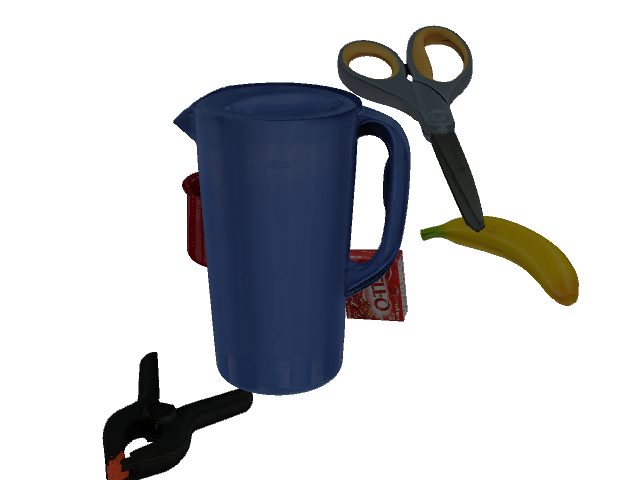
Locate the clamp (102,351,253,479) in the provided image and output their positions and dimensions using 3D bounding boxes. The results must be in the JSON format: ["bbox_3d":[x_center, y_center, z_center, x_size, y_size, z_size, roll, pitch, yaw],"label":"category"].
[{"bbox_3d":[-0.155,0.163,0.996,0.120,0.039,0.171,18,29,26],"label":"clamp"}]

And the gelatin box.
[{"bbox_3d":[0.065,0.054,1.302,0.073,0.089,0.030,2,29,17],"label":"gelatin box"}]

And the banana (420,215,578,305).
[{"bbox_3d":[0.188,0.013,1.040,0.069,0.037,0.198,-38,37,-22],"label":"banana"}]

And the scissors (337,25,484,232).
[{"bbox_3d":[0.052,-0.074,0.642,0.096,0.016,0.201,4,41,6],"label":"scissors"}]

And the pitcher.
[{"bbox_3d":[-0.024,-0.002,0.867,0.144,0.243,0.149,-15,25,-34],"label":"pitcher"}]

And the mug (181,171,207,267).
[{"bbox_3d":[-0.097,-0.026,1.129,0.093,0.081,0.117,7,26,6],"label":"mug"}]
